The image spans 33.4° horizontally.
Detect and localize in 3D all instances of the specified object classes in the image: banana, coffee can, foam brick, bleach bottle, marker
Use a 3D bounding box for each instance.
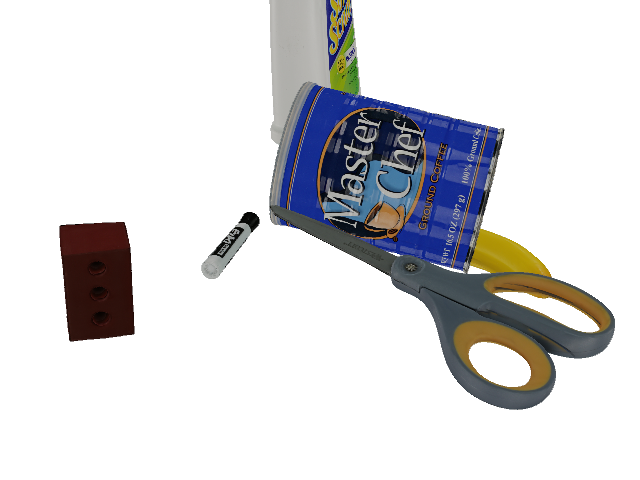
[{"bbox_3d":[0.147,0.015,1.031,0.198,0.037,0.069,14,42,36],"label":"banana"},{"bbox_3d":[0.046,-0.044,0.738,0.140,0.103,0.102,14,2,7],"label":"coffee can"},{"bbox_3d":[-0.175,0.031,0.839,0.053,0.078,0.051,-5,26,-12],"label":"foam brick"},{"bbox_3d":[-0.010,-0.211,0.919,0.068,0.251,0.102,8,34,21],"label":"bleach bottle"},{"bbox_3d":[-0.086,0.002,1.046,0.020,0.020,0.121,0,25,18],"label":"marker"}]

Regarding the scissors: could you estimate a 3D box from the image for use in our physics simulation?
[{"bbox_3d":[0.047,0.032,0.551,0.202,0.016,0.096,14,43,18],"label":"scissors"}]
